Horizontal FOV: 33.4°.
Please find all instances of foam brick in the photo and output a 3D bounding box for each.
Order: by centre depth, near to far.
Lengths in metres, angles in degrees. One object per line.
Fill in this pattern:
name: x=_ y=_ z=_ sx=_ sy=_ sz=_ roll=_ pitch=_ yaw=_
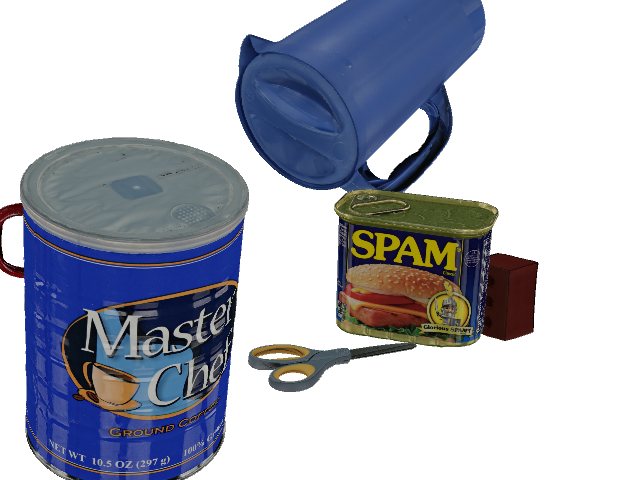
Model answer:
foam brick: x=0.187 y=0.058 z=1.102 sx=0.051 sy=0.078 sz=0.053 roll=-14 pitch=20 yaw=-43

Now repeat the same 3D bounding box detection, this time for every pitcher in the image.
pitcher: x=0.053 y=-0.152 z=0.968 sx=0.145 sy=0.149 sz=0.242 roll=19 pitch=45 yaw=34

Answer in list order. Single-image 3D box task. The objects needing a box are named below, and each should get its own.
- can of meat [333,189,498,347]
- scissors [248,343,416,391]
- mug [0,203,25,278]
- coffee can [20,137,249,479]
can of meat: x=0.060 y=0.018 z=0.691 sx=0.102 sy=0.084 sz=0.057 roll=8 pitch=22 yaw=16
scissors: x=0.020 y=0.141 z=1.209 sx=0.201 sy=0.016 sz=0.096 roll=1 pitch=25 yaw=-8
mug: x=-0.172 y=-0.002 z=0.745 sx=0.117 sy=0.081 sz=0.093 roll=-7 pitch=27 yaw=-27
coffee can: x=-0.092 y=0.034 z=0.518 sx=0.102 sy=0.140 sz=0.103 roll=6 pitch=29 yaw=-4
